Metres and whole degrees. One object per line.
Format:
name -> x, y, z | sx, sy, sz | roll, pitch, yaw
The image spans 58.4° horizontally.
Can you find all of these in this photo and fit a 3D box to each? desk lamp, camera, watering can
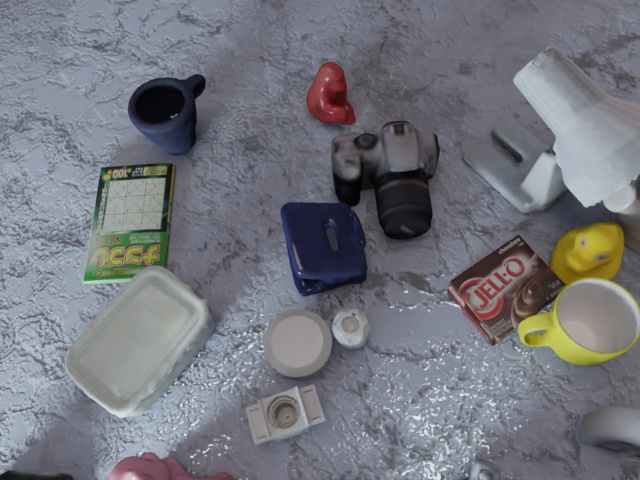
desk lamp -> 0.285, -0.115, 0.682 | 0.118, 0.214, 0.203 | -39, 68, -13
camera -> 0.088, -0.075, 0.739 | 0.143, 0.101, 0.137 | -5, 65, 2
watering can -> 0.415, -0.058, 0.657 | 0.173, 0.194, 0.100 | -32, 67, -10

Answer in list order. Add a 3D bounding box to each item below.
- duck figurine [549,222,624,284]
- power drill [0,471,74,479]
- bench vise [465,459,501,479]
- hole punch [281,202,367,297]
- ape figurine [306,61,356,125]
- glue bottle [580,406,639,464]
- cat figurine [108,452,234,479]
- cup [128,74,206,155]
duck figurine -> 0.332, 0.010, 0.691 | 0.105, 0.086, 0.077 | -40, 69, -13
power drill -> -0.329, 0.259, 0.554 | 0.229, 0.208, 0.075 | 1, 65, 5
bench vise -> 0.115, 0.299, 0.499 | 0.121, 0.220, 0.207 | 0, 65, 4
hole punch -> 0.007, 0.003, 0.714 | 0.101, 0.091, 0.108 | -14, 65, -2
ape figurine -> 0.017, -0.213, 0.812 | 0.076, 0.092, 0.078 | 15, 67, 11
glue bottle -> 0.321, 0.187, 0.562 | 0.078, 0.173, 0.037 | 18, 68, 12
cat figurine -> -0.162, 0.260, 0.592 | 0.127, 0.118, 0.067 | 10, 66, 9
cup -> -0.201, -0.174, 0.808 | 0.091, 0.095, 0.118 | 41, 74, 20
